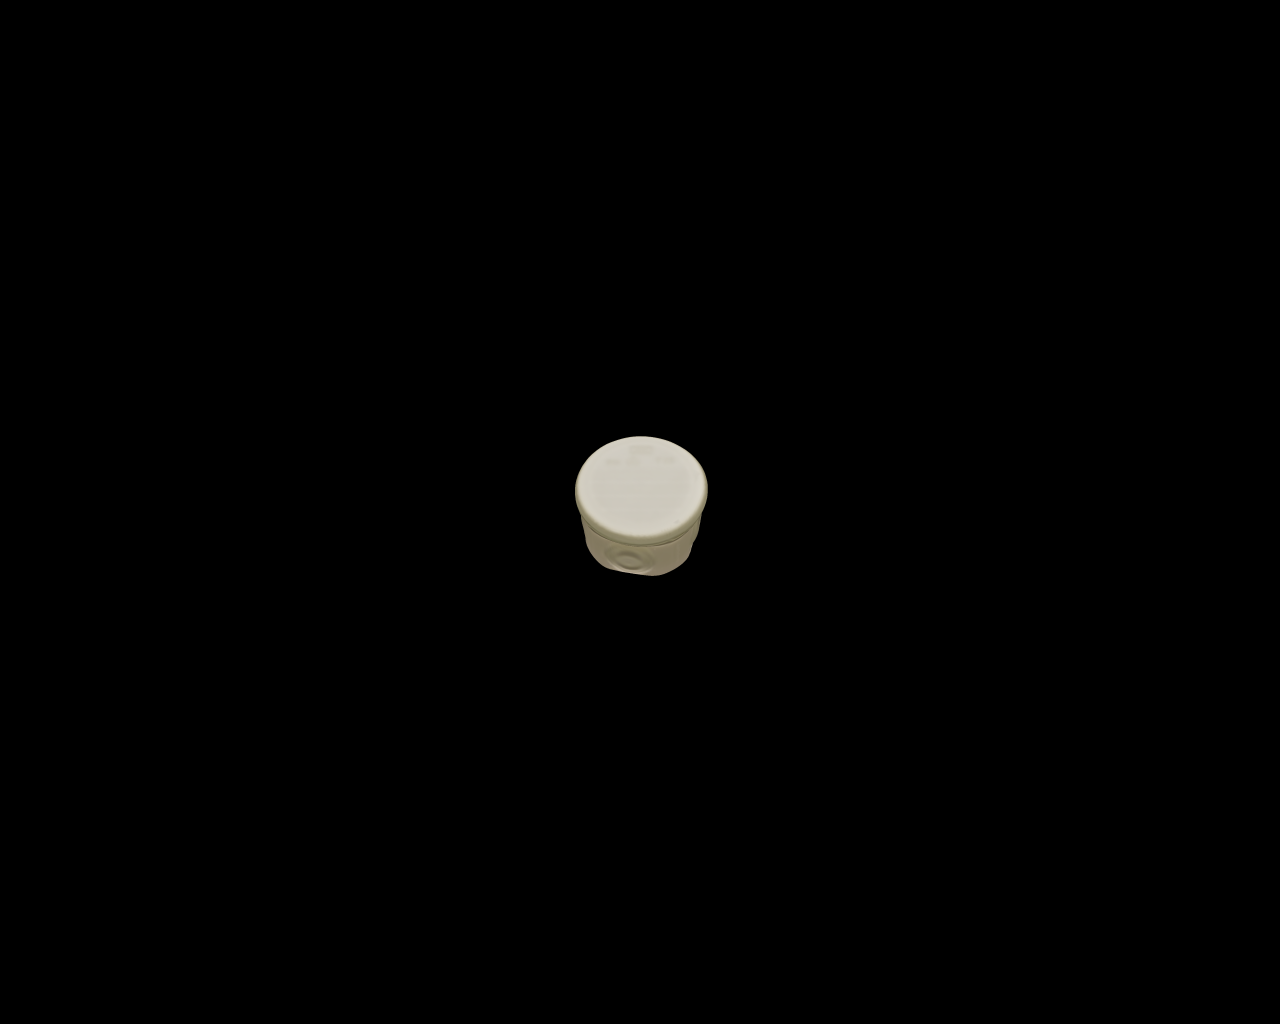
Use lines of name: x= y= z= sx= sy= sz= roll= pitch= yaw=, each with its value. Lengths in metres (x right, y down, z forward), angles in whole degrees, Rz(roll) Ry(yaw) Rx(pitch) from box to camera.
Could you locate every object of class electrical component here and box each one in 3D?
electrical component: x=0.001 y=-0.003 z=0.650 sx=0.080 sy=0.080 sz=0.050 roll=0 pitch=-36 yaw=0
